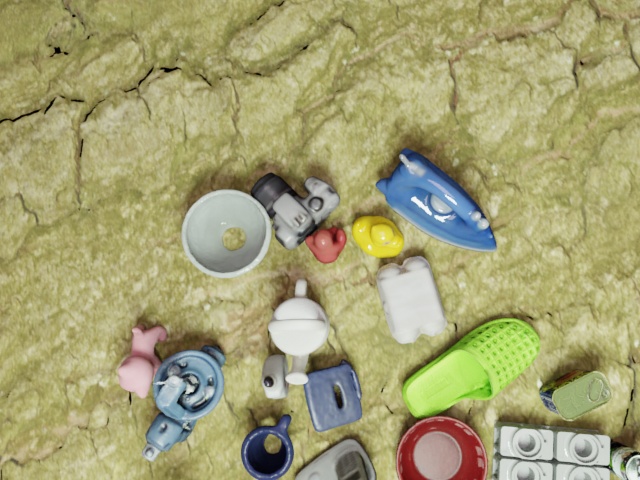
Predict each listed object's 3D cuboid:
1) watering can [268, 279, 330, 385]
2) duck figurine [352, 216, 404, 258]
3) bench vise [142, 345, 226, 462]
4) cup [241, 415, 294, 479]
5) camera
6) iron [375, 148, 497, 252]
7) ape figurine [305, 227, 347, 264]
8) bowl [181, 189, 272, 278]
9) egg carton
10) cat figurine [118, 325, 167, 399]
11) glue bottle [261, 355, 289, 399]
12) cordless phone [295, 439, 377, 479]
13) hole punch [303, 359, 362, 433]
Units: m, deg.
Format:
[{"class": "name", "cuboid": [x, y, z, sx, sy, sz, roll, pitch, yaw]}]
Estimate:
[{"class": "watering can", "cuboid": [-0.034, 0.158, 0.994, 0.101, 0.194, 0.173, -21, 82, 0]}, {"class": "duck figurine", "cuboid": [0.109, -0.011, 1.065, 0.104, 0.086, 0.077, 27, 84, 6]}, {"class": "bench vise", "cuboid": [-0.235, 0.284, 0.971, 0.121, 0.220, 0.207, 11, 83, 4]}, {"class": "cup", "cuboid": [-0.082, 0.358, 1.018, 0.091, 0.095, 0.118, 28, 84, 6]}, {"class": "camera", "cuboid": [-0.054, -0.074, 1.074, 0.143, 0.101, 0.137, -44, 83, -4]}, {"class": "iron", "cuboid": [0.231, -0.068, 1.040, 0.258, 0.141, 0.119, 37, 85, 7]}, {"class": "ape figurine", "cuboid": [0.010, 0.004, 1.065, 0.077, 0.092, 0.076, 8, 82, 4]}, {"class": "bowl", "cuboid": [-0.171, -0.008, 1.083, 0.167, 0.075, 0.167, 0, 82, 2]}, {"class": "egg carton", "cuboid": [0.166, 0.110, 1.055, 0.107, 0.069, 0.150, -17, 82, 0]}, {"class": "cat figurine", "cuboid": [-0.328, 0.218, 1.036, 0.067, 0.118, 0.128, 0, 82, 3]}, {"class": "glue bottle", "cuboid": [-0.080, 0.242, 0.994, 0.037, 0.173, 0.078, -9, 82, 2]}, {"class": "cordless phone", "cuboid": [0.025, 0.418, 0.959, 0.147, 0.185, 0.094, -37, 82, -3]}, {"class": "hole punch", "cuboid": [0.024, 0.278, 1.026, 0.101, 0.091, 0.109, -14, 82, 1]}]
